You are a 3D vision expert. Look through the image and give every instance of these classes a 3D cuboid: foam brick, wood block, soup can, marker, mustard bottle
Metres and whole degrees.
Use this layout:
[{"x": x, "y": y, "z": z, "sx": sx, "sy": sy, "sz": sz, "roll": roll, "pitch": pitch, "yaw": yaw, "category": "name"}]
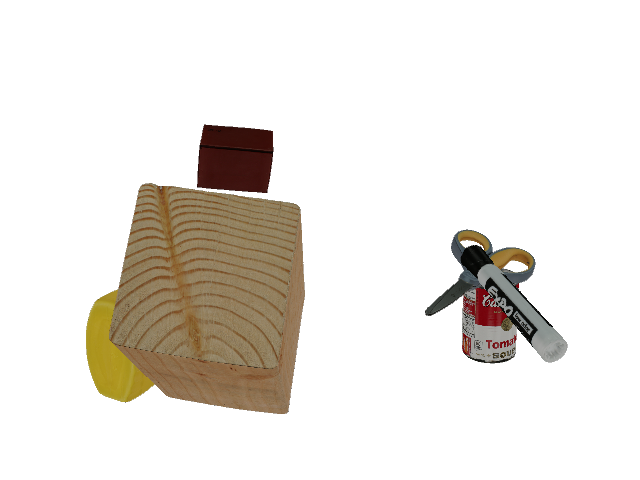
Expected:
[{"x": -0.090, "y": -0.088, "z": 1.139, "sx": 0.078, "sy": 0.051, "sz": 0.053, "roll": 5, "pitch": 31, "yaw": -3, "category": "foam brick"}, {"x": -0.060, "y": 0.045, "z": 0.651, "sx": 0.090, "sy": 0.091, "sz": 0.206, "roll": 8, "pitch": -15, "yaw": 2, "category": "wood block"}, {"x": 0.209, "y": 0.092, "z": 1.319, "sx": 0.068, "sy": 0.102, "sz": 0.068, "roll": -1, "pitch": 19, "yaw": 0, "category": "soup can"}, {"x": 0.130, "y": 0.040, "z": 0.734, "sx": 0.020, "sy": 0.020, "sz": 0.121, "roll": 0, "pitch": 32, "yaw": -25, "category": "marker"}, {"x": -0.134, "y": 0.072, "z": 0.998, "sx": 0.058, "sy": 0.096, "sz": 0.191, "roll": 11, "pitch": 21, "yaw": 29, "category": "mustard bottle"}]

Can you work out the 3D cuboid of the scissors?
[{"x": 0.136, "y": 0.028, "z": 1.050, "sx": 0.201, "sy": 0.016, "sz": 0.096, "roll": -13, "pitch": 39, "yaw": -44, "category": "scissors"}]
